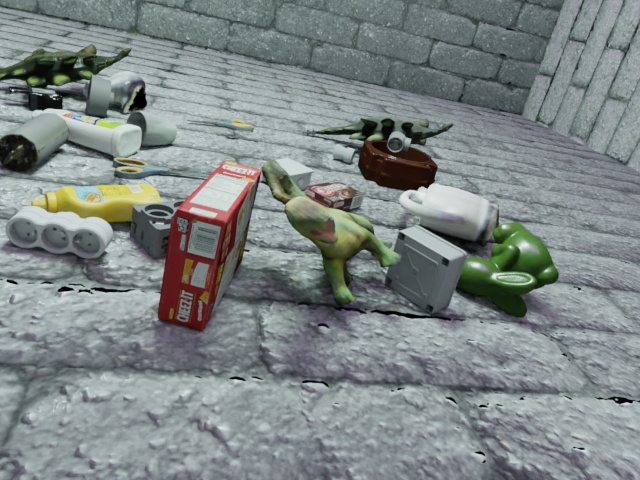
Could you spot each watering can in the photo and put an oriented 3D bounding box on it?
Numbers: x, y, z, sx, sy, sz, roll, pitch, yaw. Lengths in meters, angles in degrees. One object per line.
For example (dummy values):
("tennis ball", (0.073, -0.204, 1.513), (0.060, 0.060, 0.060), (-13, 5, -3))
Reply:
("watering can", (0.302, -0.075, 1.201), (0.225, 0.103, 0.351), (19, 16, 12))

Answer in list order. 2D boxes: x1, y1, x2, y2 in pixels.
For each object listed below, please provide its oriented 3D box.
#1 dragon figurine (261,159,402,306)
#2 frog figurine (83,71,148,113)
("dragon figurine", (0.003, -0.042, 0.829), (0.241, 0.122, 0.414), (50, 5, -12))
("frog figurine", (-0.589, -0.439, 1.479), (0.159, 0.120, 0.140), (27, 45, 2))
